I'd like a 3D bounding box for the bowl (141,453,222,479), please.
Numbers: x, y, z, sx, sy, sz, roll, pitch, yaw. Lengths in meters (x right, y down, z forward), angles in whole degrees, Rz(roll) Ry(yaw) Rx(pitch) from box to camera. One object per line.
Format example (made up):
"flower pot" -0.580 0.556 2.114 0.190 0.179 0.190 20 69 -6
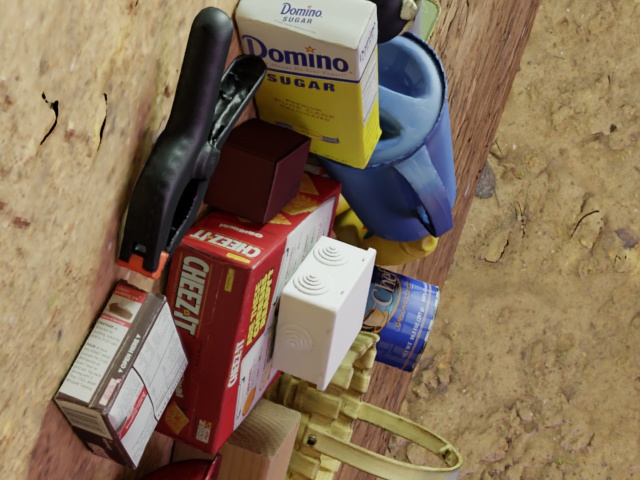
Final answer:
"bowl" -0.129 0.240 0.851 0.162 0.055 0.162 21 87 -89

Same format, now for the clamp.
"clamp" -0.080 -0.059 0.686 0.171 0.039 0.120 -66 164 8

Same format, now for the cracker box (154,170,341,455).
"cracker box" -0.059 0.046 0.865 0.213 0.072 0.164 -45 151 -63

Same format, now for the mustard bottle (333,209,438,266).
"mustard bottle" 0.082 -0.017 1.180 0.096 0.058 0.192 -39 -158 -6

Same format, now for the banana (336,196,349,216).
"banana" 0.066 -0.103 1.217 0.197 0.037 0.069 -51 173 -7

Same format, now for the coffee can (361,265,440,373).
"coffee can" 0.050 0.077 1.184 0.103 0.140 0.103 -163 -88 -88

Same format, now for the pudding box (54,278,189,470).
"pudding box" -0.127 0.092 0.708 0.113 0.039 0.090 90 21 -62

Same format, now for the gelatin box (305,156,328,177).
"gelatin box" -0.014 -0.035 1.042 0.073 0.030 0.089 -29 135 -75

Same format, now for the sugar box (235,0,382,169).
"sugar box" -0.005 -0.121 0.797 0.176 0.093 0.048 75 35 -68

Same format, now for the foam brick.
"foam brick" -0.047 -0.053 0.812 0.078 0.051 0.053 -46 153 -63

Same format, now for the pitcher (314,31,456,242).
"pitcher" 0.068 -0.076 0.992 0.242 0.145 0.149 57 45 -67

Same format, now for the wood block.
"wood block" -0.092 0.252 0.991 0.090 0.090 0.206 -45 151 -66

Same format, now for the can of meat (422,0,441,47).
"can of meat" 0.090 -0.209 1.180 0.084 0.057 0.102 89 23 -65
